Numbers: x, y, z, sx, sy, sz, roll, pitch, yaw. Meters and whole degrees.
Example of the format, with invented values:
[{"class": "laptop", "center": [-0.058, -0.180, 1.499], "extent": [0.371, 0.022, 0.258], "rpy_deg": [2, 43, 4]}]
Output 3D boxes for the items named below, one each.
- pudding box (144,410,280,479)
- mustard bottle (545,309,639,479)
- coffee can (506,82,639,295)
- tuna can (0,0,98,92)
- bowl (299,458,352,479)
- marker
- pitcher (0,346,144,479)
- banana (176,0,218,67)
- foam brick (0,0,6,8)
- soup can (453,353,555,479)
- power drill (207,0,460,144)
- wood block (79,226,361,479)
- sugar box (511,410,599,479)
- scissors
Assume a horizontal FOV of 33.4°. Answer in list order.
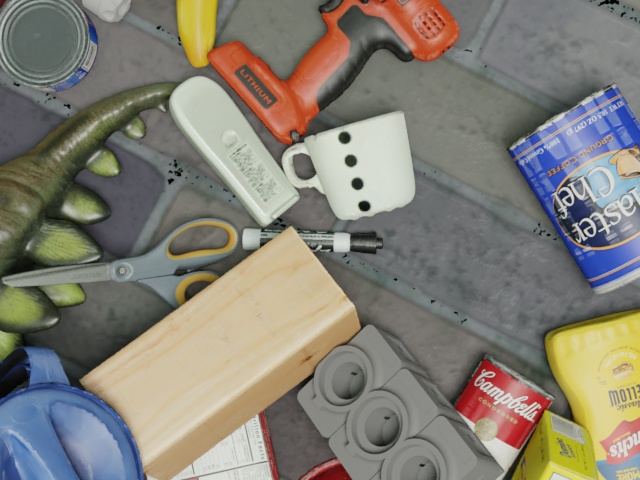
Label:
[{"class": "pudding box", "center": [-0.095, 0.191, 0.913], "extent": [0.113, 0.039, 0.090], "rpy_deg": [-12, 85, 1]}, {"class": "mustard bottle", "center": [0.254, 0.158, 0.879], "extent": [0.096, 0.058, 0.191], "rpy_deg": [-14, 88, -5]}, {"class": "coffee can", "center": [0.231, -0.041, 0.864], "extent": [0.103, 0.103, 0.140], "rpy_deg": [-31, 86, 3]}, {"class": "tuna can", "center": [-0.240, -0.174, 0.937], "extent": [0.086, 0.033, 0.086], "rpy_deg": [0, 88, 4]}, {"class": "bowl", "center": [0.036, 0.265, 0.893], "extent": [0.162, 0.055, 0.162], "rpy_deg": [0, 89, 5]}, {"class": "marker", "center": [-0.006, 0.001, 0.922], "extent": [0.121, 0.020, 0.020], "rpy_deg": [2, 88, 4]}, {"class": "pitcher", "center": [-0.249, 0.196, 0.829], "extent": [0.145, 0.243, 0.149], "rpy_deg": [46, 48, -10]}, {"class": "banana", "center": [-0.082, -0.249, 0.926], "extent": [0.069, 0.037, 0.198], "rpy_deg": [30, 91, 6]}, {"class": "foam brick", "center": [-0.308, -0.228, 0.922], "extent": [0.053, 0.078, 0.051], "rpy_deg": [34, 92, 6]}, {"class": "soup can", "center": [0.138, 0.154, 0.883], "extent": [0.068, 0.068, 0.102], "rpy_deg": [32, 92, 4]}, {"class": "power drill", "center": [-0.003, -0.188, 0.908], "extent": [0.187, 0.057, 0.184], "rpy_deg": [-40, 86, 2]}, {"class": "wood block", "center": [-0.076, 0.095, 0.865], "extent": [0.206, 0.091, 0.090], "rpy_deg": [-36, 70, -7]}, {"class": "sugar box", "center": [0.160, 0.232, 0.841], "extent": [0.048, 0.093, 0.176], "rpy_deg": [25, 108, 2]}, {"class": "scissors", "center": [-0.154, 0.041, 0.890], "extent": [0.201, 0.016, 0.096], "rpy_deg": [-22, 102, -25]}]
